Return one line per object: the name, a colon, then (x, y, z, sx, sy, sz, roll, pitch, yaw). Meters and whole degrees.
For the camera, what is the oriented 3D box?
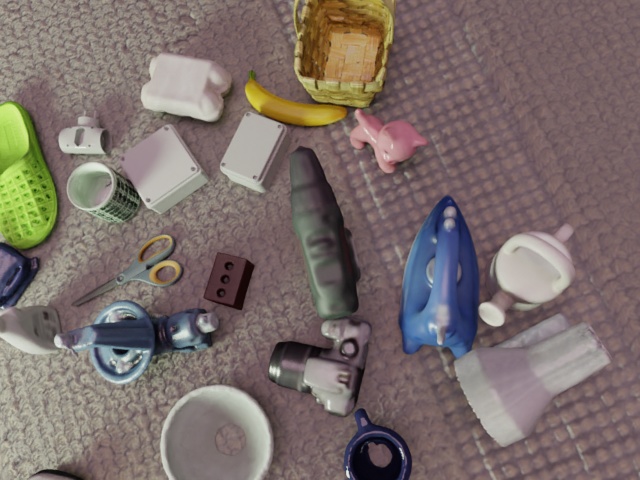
camera: (-0.002, 0.176, 0.842, 0.136, 0.101, 0.143, 11, 79, 10)

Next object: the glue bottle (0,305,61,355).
glue bottle: (-0.460, 0.134, 0.875, 0.037, 0.173, 0.078, -17, 75, 4)

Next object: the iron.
iron: (0.179, 0.039, 0.828, 0.118, 0.141, 0.258, 4, 78, 9)

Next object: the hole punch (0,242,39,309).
hole punch: (-0.544, 0.053, 0.947, 0.101, 0.091, 0.109, 29, 82, 13)

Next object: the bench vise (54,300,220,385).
bench vise: (-0.262, 0.127, 0.826, 0.207, 0.220, 0.121, -31, 75, 0)

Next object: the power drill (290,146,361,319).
power drill: (0.008, 0.003, 0.825, 0.075, 0.208, 0.229, -15, 76, 4)

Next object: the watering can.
watering can: (0.288, 0.046, 0.785, 0.100, 0.194, 0.173, 20, 81, 12)

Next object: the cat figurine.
cat figurine: (0.104, -0.162, 0.896, 0.127, 0.118, 0.067, 40, 85, 14)

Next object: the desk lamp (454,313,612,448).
desk lamp: (0.277, 0.169, 0.749, 0.203, 0.214, 0.118, -29, 75, 0)

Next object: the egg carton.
egg carton: (-0.229, -0.263, 0.988, 0.150, 0.069, 0.107, 12, 79, 10)

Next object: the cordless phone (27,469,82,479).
cordless phone: (-0.420, 0.406, 0.802, 0.094, 0.185, 0.148, 22, 81, 12)

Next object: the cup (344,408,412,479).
cup: (0.077, 0.294, 0.808, 0.091, 0.095, 0.117, -22, 75, 2)

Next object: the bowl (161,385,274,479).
bowl: (-0.144, 0.298, 0.847, 0.167, 0.075, 0.167, -2, 77, 7)
